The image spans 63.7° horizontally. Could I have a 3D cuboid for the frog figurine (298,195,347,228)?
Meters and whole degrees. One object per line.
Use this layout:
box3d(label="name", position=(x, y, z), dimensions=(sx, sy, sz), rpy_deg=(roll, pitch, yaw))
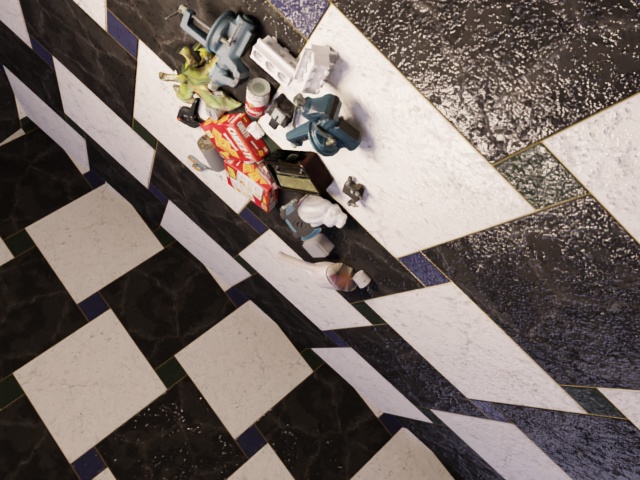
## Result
box3d(label="frog figurine", position=(0.005, -0.087, 1.735), dimensions=(0.160, 0.124, 0.134), rpy_deg=(48, 139, 12))

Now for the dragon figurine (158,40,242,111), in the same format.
box3d(label="dragon figurine", position=(-0.330, -0.490, 1.591), dimensions=(0.410, 0.124, 0.239), rpy_deg=(5, 158, 33))

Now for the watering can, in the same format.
box3d(label="watering can", position=(0.007, 0.129, 2.076), dimensions=(0.344, 0.105, 0.223), rpy_deg=(28, 164, -28))
